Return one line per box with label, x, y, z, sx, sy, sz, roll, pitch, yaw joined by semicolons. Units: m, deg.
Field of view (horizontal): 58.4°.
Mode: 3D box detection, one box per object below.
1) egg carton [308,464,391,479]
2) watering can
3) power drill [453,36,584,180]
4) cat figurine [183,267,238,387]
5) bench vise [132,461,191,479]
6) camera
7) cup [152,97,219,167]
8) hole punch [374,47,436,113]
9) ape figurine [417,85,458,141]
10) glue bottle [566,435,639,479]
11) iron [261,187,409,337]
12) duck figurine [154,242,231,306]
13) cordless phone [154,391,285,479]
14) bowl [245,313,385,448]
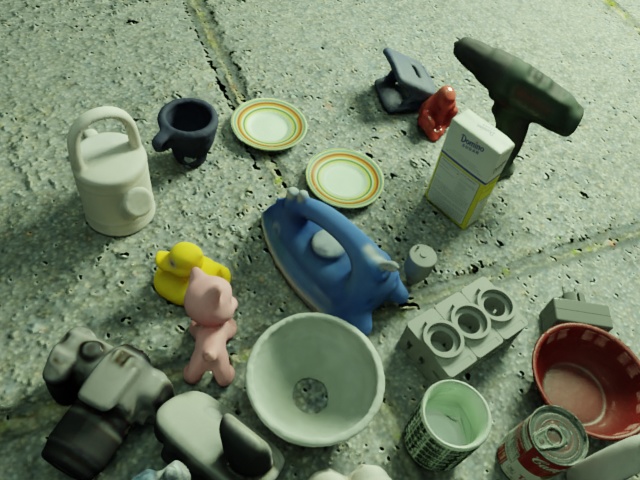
egg carton;0.040;0.319;0.607;0.107;0.069;0.150;-4;54;-12
watering can;-0.280;-0.097;0.783;0.172;0.194;0.101;30;55;13
power drill;0.301;-0.208;0.953;0.229;0.208;0.076;25;54;10
cat figurine;-0.136;0.101;0.708;0.067;0.118;0.127;0;54;-9
bench vise;-0.222;0.261;0.512;0.121;0.220;0.208;29;55;13
camera;-0.256;0.183;0.638;0.143;0.101;0.137;24;54;9
cup;-0.213;-0.154;0.899;0.091;0.095;0.118;33;56;15
hole punch;0.165;-0.304;1.075;0.101;0.091;0.108;-7;55;-14
ape figurine;0.217;-0.237;1.034;0.078;0.092;0.076;-8;56;-15
glue bottle;0.349;0.246;0.646;0.078;0.173;0.037;-11;56;-16
iron;0.007;0.003;0.790;0.257;0.141;0.119;41;58;20
duck figurine;-0.173;0.038;0.769;0.104;0.086;0.077;6;53;-5
cordless phone;-0.106;0.200;0.598;0.147;0.185;0.094;30;55;13
bowl;-0.009;0.178;0.699;0.167;0.075;0.167;5;53;-6
